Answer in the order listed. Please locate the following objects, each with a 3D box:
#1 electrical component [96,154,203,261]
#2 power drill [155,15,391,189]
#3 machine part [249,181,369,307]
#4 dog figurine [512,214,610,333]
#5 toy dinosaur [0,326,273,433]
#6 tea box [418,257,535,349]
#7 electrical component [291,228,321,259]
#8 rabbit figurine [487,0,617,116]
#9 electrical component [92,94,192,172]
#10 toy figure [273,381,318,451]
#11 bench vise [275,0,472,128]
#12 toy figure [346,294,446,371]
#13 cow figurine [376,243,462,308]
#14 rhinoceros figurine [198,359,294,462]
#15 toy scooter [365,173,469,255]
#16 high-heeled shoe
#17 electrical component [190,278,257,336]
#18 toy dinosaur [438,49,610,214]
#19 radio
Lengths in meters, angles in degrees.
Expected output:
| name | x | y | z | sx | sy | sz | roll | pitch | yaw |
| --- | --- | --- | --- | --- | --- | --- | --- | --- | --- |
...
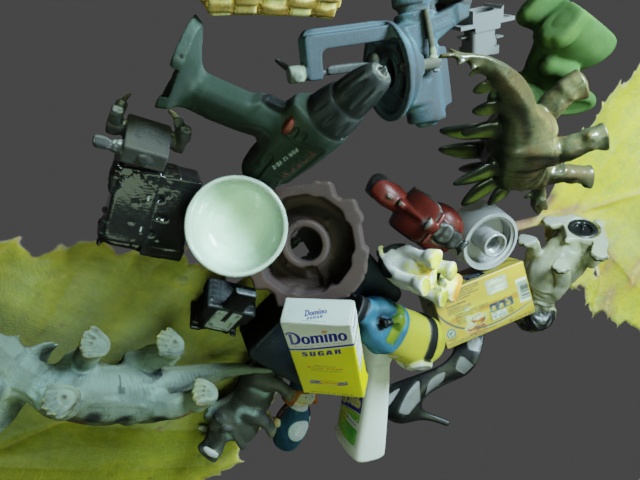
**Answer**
| name | x | y | z | sx | sy | sz | roll | pitch | yaw |
| --- | --- | --- | --- | --- | --- | --- | --- | --- | --- |
| electrical component | -0.204 | -0.039 | 0.678 | 0.134 | 0.058 | 0.114 | 10 | 113 | -24 |
| power drill | -0.064 | -0.159 | 0.597 | 0.207 | 0.086 | 0.232 | 22 | 144 | -22 |
| machine part | -0.018 | 0.005 | 0.720 | 0.179 | 0.056 | 0.179 | 1 | 95 | 10 |
| dog figurine | 0.418 | 0.064 | 0.943 | 0.172 | 0.121 | 0.190 | -18 | 134 | -8 |
| toy dinosaur | -0.278 | 0.198 | 0.727 | 0.404 | 0.131 | 0.192 | 20 | 146 | -37 |
| tea box | 0.259 | 0.101 | 0.895 | 0.170 | 0.068 | 0.098 | -18 | 100 | -10 |
| electrical component | -0.002 | -0.002 | 0.767 | 0.094 | 0.063 | 0.021 | -36 | 156 | 12 |
| rabbit figurine | 0.314 | -0.239 | 0.758 | 0.159 | 0.121 | 0.170 | 17 | 126 | -33 |
| electrical component | -0.206 | -0.126 | 0.632 | 0.102 | 0.078 | 0.045 | 18 | 131 | -21 |
| toy figure | -0.037 | 0.276 | 0.893 | 0.064 | 0.058 | 0.154 | -15 | 126 | -59 |
| bench vise | 0.071 | -0.239 | 0.648 | 0.241 | 0.129 | 0.223 | -14 | 116 | -18 |
| toy figure | 0.110 | 0.130 | 0.777 | 0.180 | 0.082 | 0.089 | 35 | 101 | -29 |
| cow figurine | 0.146 | 0.051 | 0.788 | 0.167 | 0.098 | 0.068 | 30 | 80 | -55 |
| rhinoceros figurine | -0.122 | 0.269 | 0.846 | 0.112 | 0.073 | 0.190 | 26 | 103 | -30 |
| toy scooter | 0.154 | -0.026 | 0.769 | 0.183 | 0.135 | 0.075 | 29 | 100 | -30 |
| high-heeled shoe | 0.196 | 0.215 | 0.960 | 0.145 | 0.086 | 0.248 | 22 | 83 | 10 |
| electrical component | -0.128 | 0.085 | 0.742 | 0.075 | 0.048 | 0.119 | 14 | 138 | -24 |
| toy dinosaur | 0.264 | -0.126 | 0.710 | 0.199 | 0.105 | 0.470 | -22 | 152 | 15 |
| radio | 0.003 | 0.106 | 0.815 | 0.229 | 0.073 | 0.131 | -44 | 122 | 6 |
